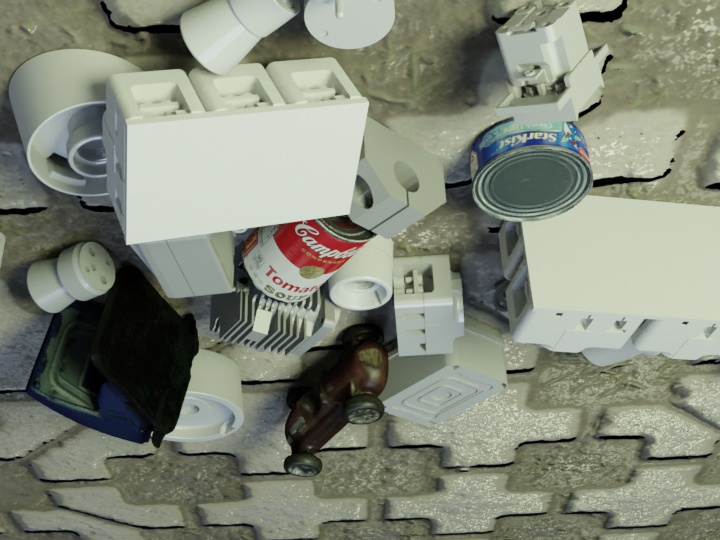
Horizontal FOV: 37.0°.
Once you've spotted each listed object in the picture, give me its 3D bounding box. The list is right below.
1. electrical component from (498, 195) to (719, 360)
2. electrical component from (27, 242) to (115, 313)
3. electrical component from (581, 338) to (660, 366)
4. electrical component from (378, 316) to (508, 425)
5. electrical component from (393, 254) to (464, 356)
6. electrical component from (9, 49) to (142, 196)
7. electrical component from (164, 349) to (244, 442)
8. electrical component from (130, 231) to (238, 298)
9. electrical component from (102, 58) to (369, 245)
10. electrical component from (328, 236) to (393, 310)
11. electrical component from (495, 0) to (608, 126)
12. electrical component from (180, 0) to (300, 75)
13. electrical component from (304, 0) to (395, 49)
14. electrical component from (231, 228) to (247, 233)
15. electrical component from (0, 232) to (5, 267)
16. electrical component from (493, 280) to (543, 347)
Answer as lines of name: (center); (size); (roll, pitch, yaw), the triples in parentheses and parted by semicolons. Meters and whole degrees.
electrical component: (0.207, 0.005, 0.828); (0.186, 0.105, 0.060); (4, 147, -10)
electrical component: (-0.230, 0.005, 0.857); (0.055, 0.045, 0.045); (-20, 143, 24)
electrical component: (0.249, 0.055, 0.963); (0.079, 0.043, 0.077); (17, 142, -27)
electrical component: (0.073, 0.092, 0.997); (0.078, 0.057, 0.113); (23, 140, -33)
electrical component: (0.058, 0.031, 0.908); (0.056, 0.050, 0.089); (-4, 147, 3)
electrical component: (-0.177, -0.097, 0.708); (0.099, 0.064, 0.099); (-13, 147, -9)
electrical component: (-0.162, 0.112, 1.010); (0.108, 0.060, 0.108); (-2, 147, -1)
electrical component: (-0.130, -0.022, 0.805); (0.061, 0.061, 0.096); (-6, 147, 6)
electrical component: (-0.080, -0.079, 0.678); (0.150, 0.061, 0.089); (-9, 134, -22)
electrical component: (0.000, 0.000, 0.860); (0.055, 0.047, 0.055); (-2, 147, -1)
electrical component: (0.113, -0.127, 0.650); (0.042, 0.081, 0.063); (0, 124, 37)
electrical component: (-0.068, -0.150, 0.633); (0.065, 0.044, 0.044); (-29, 139, 28)
electrical component: (-0.014, -0.168, 0.577); (0.052, 0.073, 0.138); (-7, 147, 7)
electrical component: (-0.085, -0.054, 0.758); (0.035, 0.061, 0.035); (-2, 149, -2)
electrical component: (-0.302, -0.029, 0.790); (0.078, 0.058, 0.057); (10, 148, -17)
electrical component: (0.146, 0.034, 0.928); (0.044, 0.044, 0.065); (-26, 135, 32)
